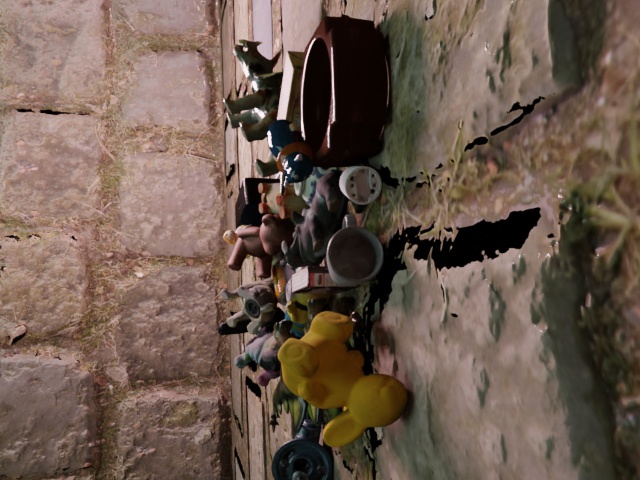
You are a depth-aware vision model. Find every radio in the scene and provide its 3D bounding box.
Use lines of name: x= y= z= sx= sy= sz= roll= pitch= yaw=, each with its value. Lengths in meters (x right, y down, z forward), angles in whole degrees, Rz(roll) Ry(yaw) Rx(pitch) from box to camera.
radio: x=-0.142 y=-0.086 z=1.374 sx=0.229 sy=0.131 sz=0.073 roll=135 pitch=132 yaw=-69

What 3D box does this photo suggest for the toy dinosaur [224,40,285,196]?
toy dinosaur: x=-0.085 y=-0.257 z=1.143 sx=0.405 sy=0.192 sz=0.131 roll=59 pitch=170 yaw=29

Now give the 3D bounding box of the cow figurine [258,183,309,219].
cow figurine: x=-0.067 y=-0.090 z=1.163 sx=0.195 sy=0.127 sz=0.085 roll=12 pitch=102 yaw=59

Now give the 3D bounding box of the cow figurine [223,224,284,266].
cow figurine: x=-0.165 y=0.005 z=1.393 sx=0.068 sy=0.167 sz=0.098 roll=-4 pitch=54 yaw=56

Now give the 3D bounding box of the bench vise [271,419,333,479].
bench vise: x=-0.045 y=0.480 z=1.043 sx=0.240 sy=0.129 sz=0.223 roll=-61 pitch=-8 yaw=-84

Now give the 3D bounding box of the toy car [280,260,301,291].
toy car: x=-0.048 y=0.080 z=1.192 sx=0.202 sy=0.056 sz=0.073 roll=-179 pitch=82 yaw=-76

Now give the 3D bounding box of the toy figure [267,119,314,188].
toy figure: x=-0.044 y=-0.137 z=0.842 sx=0.155 sy=0.058 sz=0.064 roll=-116 pitch=20 yaw=-45

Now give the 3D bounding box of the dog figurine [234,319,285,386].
dog figurine: x=-0.091 y=0.244 z=1.258 sx=0.219 sy=0.108 sz=0.191 roll=-43 pitch=3 yaw=41

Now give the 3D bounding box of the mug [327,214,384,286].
mug: x=0.044 y=0.022 z=0.810 sx=0.107 sy=0.081 sz=0.109 roll=106 pitch=154 yaw=-71

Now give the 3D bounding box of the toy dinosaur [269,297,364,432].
toy dinosaur: x=-0.020 y=0.236 z=0.963 sx=0.471 sy=0.105 sz=0.198 roll=126 pitch=139 yaw=-55

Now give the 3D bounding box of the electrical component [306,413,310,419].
electrical component: x=-0.051 y=0.358 z=1.232 sx=0.075 sy=0.048 sz=0.119 roll=123 pitch=144 yaw=-65

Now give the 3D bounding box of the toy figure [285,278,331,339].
toy figure: x=-0.026 y=0.132 z=1.068 sx=0.180 sy=0.089 sz=0.082 roll=94 pitch=169 yaw=-46

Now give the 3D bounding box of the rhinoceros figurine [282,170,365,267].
rhinoceros figurine: x=-0.004 y=-0.026 z=0.890 sx=0.112 sy=0.073 sz=0.190 roll=53 pitch=130 yaw=36

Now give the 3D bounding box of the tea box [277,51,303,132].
tea box: x=-0.022 y=-0.254 z=0.993 sx=0.169 sy=0.098 sz=0.068 roll=106 pitch=156 yaw=-43

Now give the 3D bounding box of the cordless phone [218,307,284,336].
cordless phone: x=-0.186 y=0.255 z=1.461 sx=0.146 sy=0.184 sz=0.089 roll=109 pitch=151 yaw=-50

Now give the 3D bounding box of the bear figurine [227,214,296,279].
bear figurine: x=-0.124 y=0.014 z=1.262 sx=0.196 sy=0.120 sz=0.132 roll=-10 pitch=64 yaw=59

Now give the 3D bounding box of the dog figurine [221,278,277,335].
dog figurine: x=-0.130 y=0.145 z=1.368 sx=0.173 sy=0.190 sz=0.121 roll=11 pitch=112 yaw=38

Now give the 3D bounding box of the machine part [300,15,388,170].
machine part: x=0.032 y=-0.217 z=0.824 sx=0.201 sy=0.087 sz=0.201 roll=166 pitch=101 yaw=-75

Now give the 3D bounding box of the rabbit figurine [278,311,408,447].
rabbit figurine: x=0.035 y=0.206 z=0.736 sx=0.173 sy=0.122 sz=0.162 roll=18 pitch=117 yaw=28

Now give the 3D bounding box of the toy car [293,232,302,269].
toy car: x=-0.002 y=-0.003 z=1.020 sx=0.202 sy=0.053 sz=0.089 roll=127 pitch=129 yaw=-60
